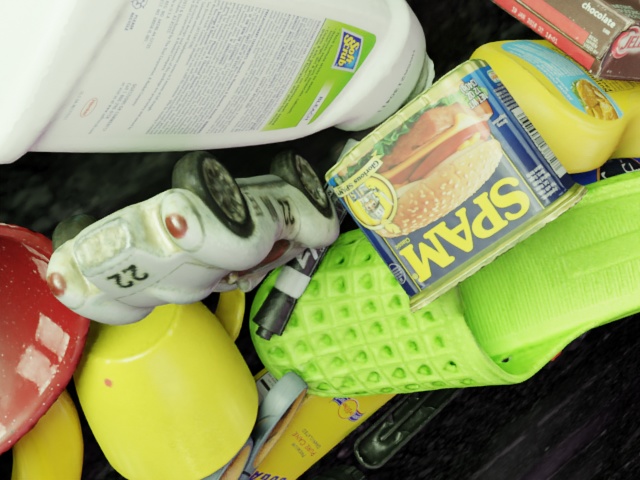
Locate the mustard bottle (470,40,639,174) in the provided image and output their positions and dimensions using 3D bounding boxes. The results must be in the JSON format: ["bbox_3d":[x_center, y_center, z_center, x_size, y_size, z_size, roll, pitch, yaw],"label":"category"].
[{"bbox_3d":[0.135,-0.078,0.611,0.191,0.096,0.058,-13,139,-40],"label":"mustard bottle"}]

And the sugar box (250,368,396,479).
[{"bbox_3d":[-0.031,0.129,0.714,0.176,0.048,0.093,-42,149,-5],"label":"sugar box"}]

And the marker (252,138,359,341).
[{"bbox_3d":[-0.004,0.001,0.592,0.020,0.020,0.121,29,89,-57],"label":"marker"}]

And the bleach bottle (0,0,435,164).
[{"bbox_3d":[-0.034,-0.078,0.457,0.250,0.068,0.103,-1,133,-52],"label":"bleach bottle"}]

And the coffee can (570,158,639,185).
[{"bbox_3d":[0.167,-0.024,0.705,0.140,0.103,0.103,-17,139,-37],"label":"coffee can"}]

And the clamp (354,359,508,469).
[{"bbox_3d":[0.109,0.087,0.775,0.165,0.036,0.209,-43,173,21],"label":"clamp"}]

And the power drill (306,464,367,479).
[{"bbox_3d":[-0.053,0.248,0.788,0.188,0.057,0.184,-50,164,22],"label":"power drill"}]

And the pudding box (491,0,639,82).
[{"bbox_3d":[0.156,-0.125,0.588,0.113,0.090,0.039,-4,132,-47],"label":"pudding box"}]

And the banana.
[{"bbox_3d":[-0.160,0.127,0.575,0.069,0.037,0.198,-14,138,-42],"label":"banana"}]

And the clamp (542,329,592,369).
[{"bbox_3d":[0.211,0.071,0.905,0.171,0.039,0.120,-28,144,-48],"label":"clamp"}]

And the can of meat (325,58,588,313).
[{"bbox_3d":[0.064,-0.027,0.525,0.102,0.084,0.057,-37,177,25],"label":"can of meat"}]

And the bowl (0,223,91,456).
[{"bbox_3d":[-0.178,0.042,0.438,0.162,0.055,0.162,-29,145,-23],"label":"bowl"}]

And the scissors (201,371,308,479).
[{"bbox_3d":[-0.063,0.158,0.636,0.096,0.016,0.202,-30,154,-56],"label":"scissors"}]
